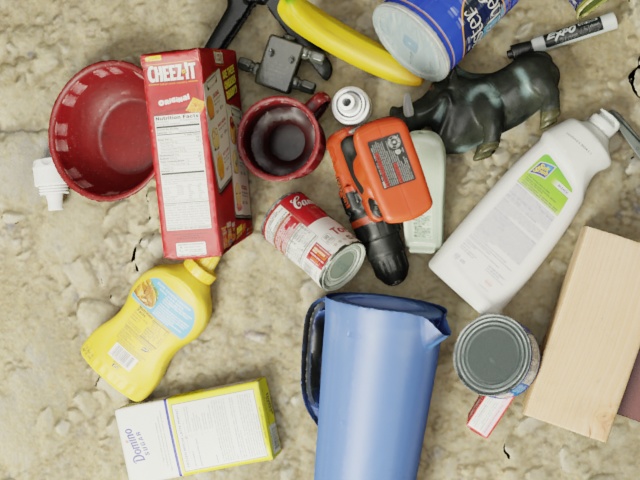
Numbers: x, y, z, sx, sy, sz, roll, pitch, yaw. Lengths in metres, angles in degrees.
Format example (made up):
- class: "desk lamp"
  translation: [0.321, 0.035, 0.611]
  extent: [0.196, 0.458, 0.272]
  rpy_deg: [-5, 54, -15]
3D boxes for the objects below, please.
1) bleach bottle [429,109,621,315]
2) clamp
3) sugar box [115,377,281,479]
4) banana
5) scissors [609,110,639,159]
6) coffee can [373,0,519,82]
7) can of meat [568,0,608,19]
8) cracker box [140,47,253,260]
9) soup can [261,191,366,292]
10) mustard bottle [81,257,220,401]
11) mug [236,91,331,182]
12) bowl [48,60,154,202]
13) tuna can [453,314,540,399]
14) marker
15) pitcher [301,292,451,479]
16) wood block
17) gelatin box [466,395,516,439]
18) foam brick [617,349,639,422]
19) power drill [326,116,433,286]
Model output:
- class: "bleach bottle"
  translation: [0.235, -0.034, 1.156]
  extent: [0.102, 0.068, 0.251]
  rpy_deg: [42, 94, 3]
- class: "clamp"
  translation: [-0.060, -0.275, 1.217]
  extent: [0.164, 0.036, 0.210]
  rpy_deg: [6, 95, 8]
- class: "sugar box"
  translation: [-0.140, 0.220, 1.230]
  extent: [0.176, 0.048, 0.093]
  rpy_deg: [-12, 88, 13]
- class: "banana"
  translation: [0.025, -0.220, 1.174]
  extent: [0.197, 0.070, 0.037]
  rpy_deg: [26, 98, -25]
- class: "scissors"
  translation: [0.395, -0.065, 1.150]
  extent: [0.096, 0.016, 0.202]
  rpy_deg: [-22, 87, 8]
- class: "coffee can"
  translation: [0.139, -0.252, 1.128]
  extent: [0.103, 0.103, 0.140]
  rpy_deg: [43, 76, 7]
- class: "can of meat"
  translation: [0.296, -0.303, 1.146]
  extent: [0.102, 0.057, 0.084]
  rpy_deg: [-35, 82, 7]
- class: "cracker box"
  translation: [-0.130, -0.096, 1.152]
  extent: [0.072, 0.164, 0.214]
  rpy_deg: [-4, 98, 9]
- class: "soup can"
  translation: [-0.008, 0.001, 1.177]
  extent: [0.102, 0.068, 0.068]
  rpy_deg: [40, 97, 29]
- class: "mustard bottle"
  translation: [-0.181, 0.086, 1.228]
  extent: [0.096, 0.058, 0.192]
  rpy_deg: [41, 97, 6]
- class: "mug"
  translation: [-0.031, -0.119, 1.190]
  extent: [0.093, 0.081, 0.117]
  rpy_deg: [41, 97, 7]
- class: "bowl"
  translation: [-0.231, -0.123, 1.229]
  extent: [0.162, 0.055, 0.162]
  rpy_deg: [-1, 88, 21]
- class: "tuna can"
  translation: [0.184, 0.121, 1.107]
  extent: [0.086, 0.033, 0.086]
  rpy_deg: [-10, 71, 30]
- class: "marker"
  translation: [0.264, -0.222, 1.170]
  extent: [0.121, 0.020, 0.020]
  rpy_deg: [-17, 87, 9]
- class: "pitcher"
  translation: [0.050, 0.178, 1.164]
  extent: [0.145, 0.149, 0.243]
  rpy_deg: [7, 95, -6]
- class: "wood block"
  translation: [0.291, 0.096, 1.132]
  extent: [0.091, 0.090, 0.206]
  rpy_deg: [18, 94, 10]
- class: "gelatin box"
  translation: [0.193, 0.166, 1.157]
  extent: [0.030, 0.073, 0.089]
  rpy_deg: [32, 96, 8]
- class: "foam brick"
  translation: [0.350, 0.155, 1.140]
  extent: [0.051, 0.053, 0.078]
  rpy_deg: [19, 94, 9]
- class: "power drill"
  translation: [0.064, -0.044, 1.124]
  extent: [0.057, 0.188, 0.184]
  rpy_deg: [-21, 87, -11]
